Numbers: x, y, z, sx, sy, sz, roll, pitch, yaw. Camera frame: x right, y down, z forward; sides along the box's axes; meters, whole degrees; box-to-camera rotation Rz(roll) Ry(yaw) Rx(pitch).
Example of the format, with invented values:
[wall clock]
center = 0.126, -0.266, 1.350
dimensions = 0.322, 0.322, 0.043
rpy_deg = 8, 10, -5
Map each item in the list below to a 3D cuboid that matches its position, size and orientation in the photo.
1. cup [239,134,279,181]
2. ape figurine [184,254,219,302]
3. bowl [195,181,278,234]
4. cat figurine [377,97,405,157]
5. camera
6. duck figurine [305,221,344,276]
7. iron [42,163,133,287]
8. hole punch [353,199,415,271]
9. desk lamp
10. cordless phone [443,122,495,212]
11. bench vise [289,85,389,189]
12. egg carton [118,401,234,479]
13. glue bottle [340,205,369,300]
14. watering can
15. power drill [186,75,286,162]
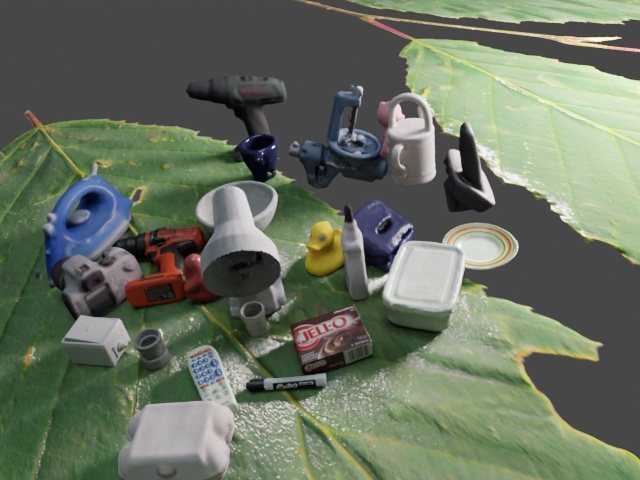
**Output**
[cup]
center = -0.132, -0.177, 1.311
dimensions = 0.091, 0.095, 0.117
rpy_deg = -10, 37, -1
[ape figurine]
center = -0.215, 0.062, 1.022
dimensions = 0.075, 0.092, 0.078
rpy_deg = 19, 46, 32
[bowl]
center = -0.164, -0.048, 1.168
dimensions = 0.167, 0.075, 0.167
rpy_deg = -6, 37, 5
[cat figurine]
center = 0.169, -0.276, 1.354
dimensions = 0.067, 0.118, 0.127
rpy_deg = -5, 37, 6
[camera]
center = -0.426, 0.063, 1.061
dimensions = 0.136, 0.101, 0.143
rpy_deg = 22, 48, 35
[duck figurine]
center = 0.010, 0.004, 1.053
dimensions = 0.077, 0.086, 0.105
rpy_deg = 18, 45, 32
[iron]
center = -0.499, -0.040, 1.177
dimensions = 0.118, 0.142, 0.258
rpy_deg = 3, 39, 17
[hole punch]
center = 0.114, -0.012, 1.046
dimensions = 0.100, 0.091, 0.109
rpy_deg = 18, 45, 31
[desk lamp]
center = -0.127, 0.032, 0.941
dimensions = 0.118, 0.214, 0.203
rpy_deg = -13, 37, -4
[cordless phone]
center = 0.290, -0.160, 1.120
dimensions = 0.094, 0.185, 0.147
rpy_deg = -7, 37, 4
[bench vise]
center = 0.036, -0.213, 1.217
dimensions = 0.207, 0.220, 0.121
rpy_deg = -13, 37, -4
[egg carton]
center = -0.189, 0.272, 0.762
dimensions = 0.150, 0.069, 0.107
rpy_deg = -6, 37, 5
[glue bottle]
center = 0.055, 0.015, 0.956
dimensions = 0.037, 0.173, 0.078
rpy_deg = -10, 37, 0
[watering can]
center = 0.193, -0.225, 1.220
dimensions = 0.100, 0.194, 0.173
rpy_deg = -1, 38, 11
[power drill]
center = -0.188, -0.303, 1.394
dimensions = 0.229, 0.209, 0.075
rpy_deg = -14, 37, -6
